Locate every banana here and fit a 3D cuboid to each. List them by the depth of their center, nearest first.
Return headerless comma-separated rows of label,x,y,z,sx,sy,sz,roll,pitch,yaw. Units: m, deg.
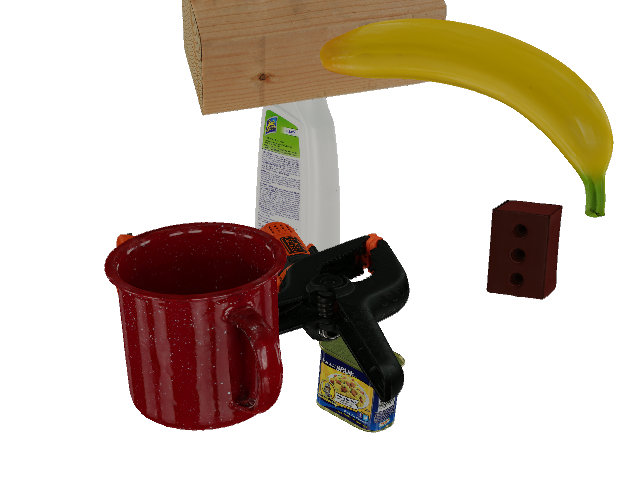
banana,0.094,-0.091,0.625,0.198,0.069,0.037,32,-6,18

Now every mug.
mug,-0.055,0.049,0.552,0.093,0.081,0.117,-19,29,-34

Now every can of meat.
can of meat,0.044,0.163,1.235,0.102,0.084,0.057,24,30,36

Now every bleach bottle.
bleach bottle,-0.020,-0.088,1.135,0.103,0.251,0.067,16,22,37

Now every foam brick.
foam brick,0.181,0.008,0.944,0.053,0.078,0.051,7,16,23

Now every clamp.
clamp,-0.004,0.046,0.759,0.165,0.036,0.209,5,24,15

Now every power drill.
power drill,-0.082,0.040,0.950,0.187,0.057,0.184,-1,24,-19

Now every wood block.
wood block,-0.008,-0.181,0.910,0.206,0.090,0.091,-10,-35,-11
